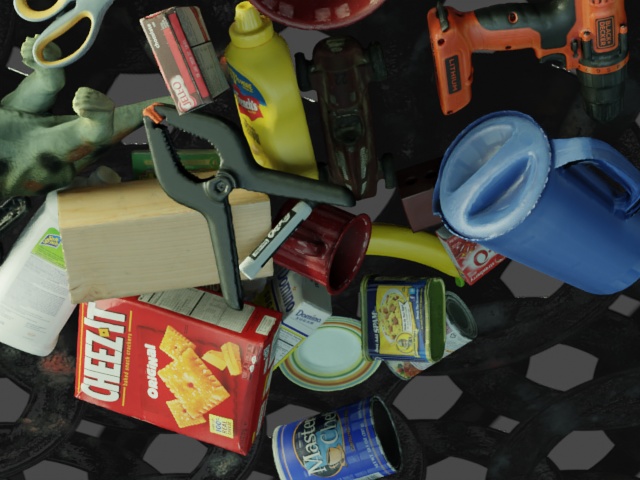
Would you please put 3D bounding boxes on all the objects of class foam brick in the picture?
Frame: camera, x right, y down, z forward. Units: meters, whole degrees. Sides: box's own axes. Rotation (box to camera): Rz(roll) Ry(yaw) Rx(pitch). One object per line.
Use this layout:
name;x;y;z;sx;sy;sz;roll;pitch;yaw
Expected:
foam brick;0.126;-0.052;1.139;0.078;0.053;0.051;-18;129;12

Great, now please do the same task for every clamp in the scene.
clamp;-0.094;-0.043;1.016;0.210;0.036;0.165;39;101;-6
clamp;-0.371;0.001;1.155;0.120;0.039;0.172;-10;157;-17

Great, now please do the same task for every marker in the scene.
marker;-0.035;-0.011;1.066;0.121;0.020;0.020;-48;124;-9

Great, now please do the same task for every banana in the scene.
banana;0.089;0.012;1.202;0.197;0.037;0.070;16;128;-15

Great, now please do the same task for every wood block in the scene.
wood block;-0.158;-0.007;1.093;0.206;0.090;0.091;-8;120;-11

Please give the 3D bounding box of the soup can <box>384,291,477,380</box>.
soup can;0.127;0.113;1.270;0.102;0.068;0.068;-36;123;24

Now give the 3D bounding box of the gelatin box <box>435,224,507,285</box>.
gelatin box;0.181;-0.005;1.175;0.089;0.030;0.073;-36;125;-5

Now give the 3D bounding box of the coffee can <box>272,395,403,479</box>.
coffee can;0.023;0.270;1.377;0.140;0.103;0.102;-21;128;15

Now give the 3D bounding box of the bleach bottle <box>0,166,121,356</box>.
bleach bottle;-0.285;0.019;1.179;0.102;0.068;0.251;26;122;-24

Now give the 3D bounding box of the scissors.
scissors;-0.200;-0.245;0.979;0.096;0.016;0.202;45;96;4

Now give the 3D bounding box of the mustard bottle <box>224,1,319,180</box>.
mustard bottle;-0.052;-0.141;1.029;0.058;0.096;0.191;-25;131;-16

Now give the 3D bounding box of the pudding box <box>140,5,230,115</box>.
pudding box;-0.121;-0.167;0.975;0.039;0.113;0.090;-19;101;9

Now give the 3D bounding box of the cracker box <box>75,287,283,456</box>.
cracker box;-0.160;0.131;1.182;0.214;0.072;0.164;17;123;8

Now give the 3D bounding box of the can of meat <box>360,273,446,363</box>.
can of meat;0.095;0.089;1.214;0.084;0.057;0.102;0;93;29

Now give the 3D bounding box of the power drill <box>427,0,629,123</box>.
power drill;0.204;-0.178;1.034;0.187;0.057;0.184;-12;130;5

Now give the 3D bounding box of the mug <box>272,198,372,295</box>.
mug;-0.007;0.001;1.126;0.082;0.117;0.093;24;103;22

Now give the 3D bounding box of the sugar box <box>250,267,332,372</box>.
sugar box;-0.056;0.099;1.235;0.048;0.093;0.176;26;124;-23

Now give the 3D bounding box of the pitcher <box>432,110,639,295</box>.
pitcher;0.247;-0.029;1.083;0.242;0.149;0.145;24;99;-41

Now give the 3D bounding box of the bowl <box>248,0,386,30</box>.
bowl;-0.002;-0.270;0.946;0.162;0.055;0.162;-1;130;-1
